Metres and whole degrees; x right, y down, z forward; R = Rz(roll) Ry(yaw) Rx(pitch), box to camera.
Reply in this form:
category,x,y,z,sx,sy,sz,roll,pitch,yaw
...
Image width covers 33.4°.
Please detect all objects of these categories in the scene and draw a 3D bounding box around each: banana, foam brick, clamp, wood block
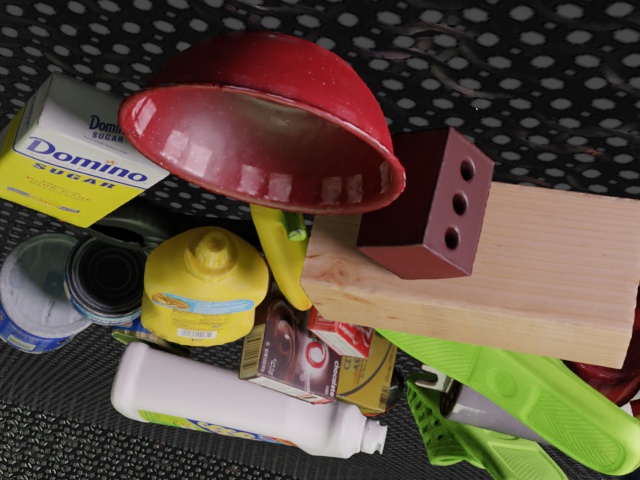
category,x,y,z,sx,sy,sz,roll,pitch,yaw
banana,-0.027,-0.002,0.780,0.037,0.069,0.198,-10,163,0
foam brick,0.063,-0.021,0.639,0.051,0.078,0.052,-1,158,42
clamp,-0.123,-0.009,0.878,0.171,0.039,0.120,17,152,-25
wood block,0.102,0.017,0.705,0.206,0.091,0.090,8,162,15

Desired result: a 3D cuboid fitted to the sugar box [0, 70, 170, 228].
category,x,y,z,sx,sy,sz,roll,pitch,yaw
sugar box,-0.174,-0.057,0.749,0.093,0.048,0.177,21,162,-24

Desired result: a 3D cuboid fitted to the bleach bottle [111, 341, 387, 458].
category,x,y,z,sx,sy,sz,roll,pitch,yaw
bleach bottle,-0.062,0.159,1.006,0.251,0.068,0.102,11,161,9

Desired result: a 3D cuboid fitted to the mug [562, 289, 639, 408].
category,x,y,z,sx,sy,sz,roll,pitch,yaw
mug,0.205,0.074,0.827,0.117,0.093,0.081,29,161,13

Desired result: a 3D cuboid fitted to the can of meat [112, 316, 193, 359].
category,x,y,z,sx,sy,sz,roll,pitch,yaw
can of meat,-0.159,0.069,1.062,0.058,0.084,0.102,4,160,24

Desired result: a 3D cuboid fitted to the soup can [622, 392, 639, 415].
category,x,y,z,sx,sy,sz,roll,pitch,yaw
soup can,0.253,0.118,0.947,0.102,0.068,0.069,26,158,-37

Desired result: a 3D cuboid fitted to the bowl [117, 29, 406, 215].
category,x,y,z,sx,sy,sz,roll,pitch,yaw
bowl,-0.027,-0.069,0.590,0.162,0.055,0.162,12,162,4

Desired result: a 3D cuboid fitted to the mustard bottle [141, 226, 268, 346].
category,x,y,z,sx,sy,sz,roll,pitch,yaw
mustard bottle,-0.091,0.034,0.844,0.096,0.058,0.192,7,159,-8

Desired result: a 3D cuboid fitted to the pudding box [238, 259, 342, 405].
category,x,y,z,sx,sy,sz,roll,pitch,yaw
pudding box,-0.021,0.082,0.957,0.089,0.113,0.039,24,156,-32

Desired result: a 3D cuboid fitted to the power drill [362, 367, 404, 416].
category,x,y,z,sx,sy,sz,roll,pitch,yaw
power drill,0.006,0.171,1.301,0.187,0.057,0.184,13,162,-1

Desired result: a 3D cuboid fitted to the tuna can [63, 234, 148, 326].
category,x,y,z,sx,sy,sz,roll,pitch,yaw
tuna can,-0.189,0.033,0.969,0.086,0.086,0.034,16,160,-11

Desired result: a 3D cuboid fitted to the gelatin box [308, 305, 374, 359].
category,x,y,z,sx,sy,sz,roll,pitch,yaw
gelatin box,0.024,0.054,0.904,0.030,0.073,0.089,5,161,23

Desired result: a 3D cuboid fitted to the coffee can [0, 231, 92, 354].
category,x,y,z,sx,sy,sz,roll,pitch,yaw
coffee can,-0.276,0.056,1.073,0.102,0.103,0.140,18,162,-16

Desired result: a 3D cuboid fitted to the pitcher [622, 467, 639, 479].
category,x,y,z,sx,sy,sz,roll,pitch,yaw
pitcher,0.426,0.214,1.049,0.145,0.149,0.243,31,157,-6

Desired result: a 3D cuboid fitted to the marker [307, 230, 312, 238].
category,x,y,z,sx,sy,sz,roll,pitch,yaw
marker,-0.006,0.001,0.851,0.020,0.020,0.121,19,162,-17

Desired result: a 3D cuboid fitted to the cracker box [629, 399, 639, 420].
category,x,y,z,sx,sy,sz,roll,pitch,yaw
cracker box,0.366,0.127,0.777,0.213,0.072,0.164,-6,168,-17
